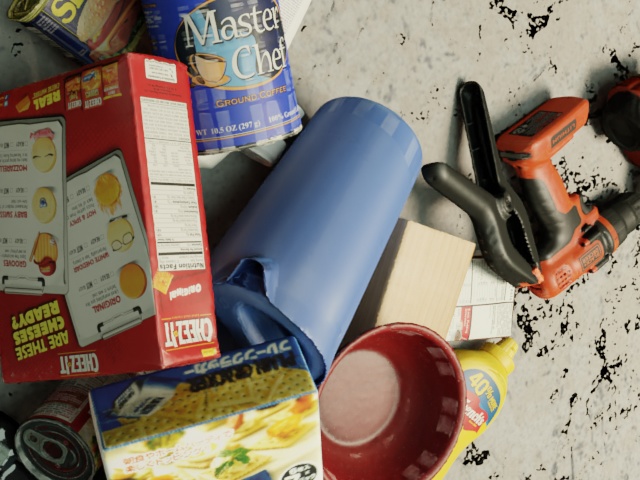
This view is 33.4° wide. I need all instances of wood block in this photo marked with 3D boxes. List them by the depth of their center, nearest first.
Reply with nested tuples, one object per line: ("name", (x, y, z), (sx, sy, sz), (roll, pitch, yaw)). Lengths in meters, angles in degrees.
("wood block", (0.059, 0.083, 1.009), (0.090, 0.091, 0.206), (18, 90, -34))

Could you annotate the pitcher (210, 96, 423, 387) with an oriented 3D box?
("pitcher", (-0.006, 0.001, 0.907), (0.145, 0.149, 0.242), (44, 56, -20))

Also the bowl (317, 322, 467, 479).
("bowl", (0.047, 0.144, 0.925), (0.161, 0.055, 0.162), (-6, 102, -29))

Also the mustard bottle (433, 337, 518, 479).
("mustard bottle", (0.137, 0.170, 1.097), (0.191, 0.058, 0.096), (-43, 120, -19))

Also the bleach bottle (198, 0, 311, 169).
("bleach bottle", (-0.081, -0.163, 0.887), (0.102, 0.068, 0.251), (27, 87, -31))

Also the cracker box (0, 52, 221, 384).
("cracker box", (-0.161, -0.011, 0.768), (0.071, 0.164, 0.214), (-2, 84, -55))

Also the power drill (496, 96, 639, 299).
("power drill", (0.271, -0.054, 1.138), (0.184, 0.057, 0.187), (-36, 116, -27))

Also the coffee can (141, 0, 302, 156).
("coffee can", (-0.075, -0.143, 0.803), (0.102, 0.103, 0.140), (-19, 107, -29))

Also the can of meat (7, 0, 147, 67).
("can of meat", (-0.176, -0.187, 0.824), (0.083, 0.058, 0.102), (36, 80, -35))

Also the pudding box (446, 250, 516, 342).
("pudding box", (0.150, 0.057, 1.094), (0.113, 0.039, 0.090), (-1, 98, -36))

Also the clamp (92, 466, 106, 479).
("clamp", (-0.185, 0.243, 0.912), (0.171, 0.039, 0.120), (-45, 132, -7))

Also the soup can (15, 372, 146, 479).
("soup can", (-0.186, 0.140, 0.849), (0.068, 0.069, 0.102), (70, 27, -22))

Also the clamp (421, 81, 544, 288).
("clamp", (0.169, -0.044, 1.050), (0.210, 0.036, 0.164), (55, 39, -30))
